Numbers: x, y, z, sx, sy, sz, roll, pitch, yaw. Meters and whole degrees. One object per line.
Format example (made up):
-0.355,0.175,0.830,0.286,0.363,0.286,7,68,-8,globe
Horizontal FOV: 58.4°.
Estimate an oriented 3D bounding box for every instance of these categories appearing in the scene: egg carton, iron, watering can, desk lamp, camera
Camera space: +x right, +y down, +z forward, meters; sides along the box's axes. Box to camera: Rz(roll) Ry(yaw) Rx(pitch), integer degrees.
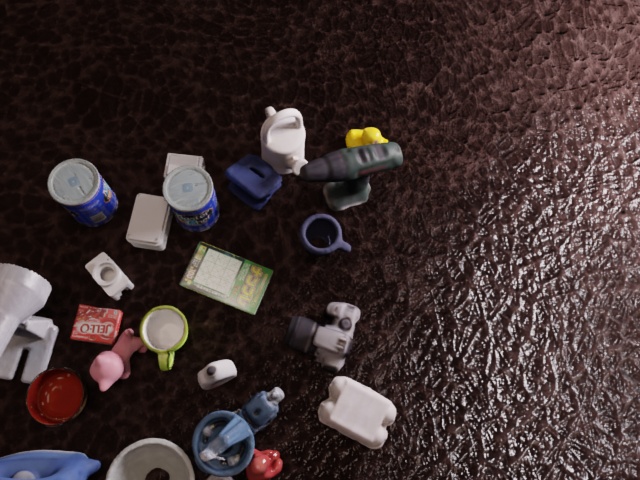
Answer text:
0.076,0.350,1.167,0.150,0.069,0.107,26,73,4,egg carton
-0.553,0.452,1.054,0.258,0.141,0.118,4,73,-3,iron
-0.077,-0.223,1.266,0.172,0.194,0.101,41,75,9,watering can
-0.587,0.165,1.102,0.118,0.213,0.203,9,73,-1,desk lamp
0.002,0.190,1.194,0.137,0.101,0.143,18,73,2,camera

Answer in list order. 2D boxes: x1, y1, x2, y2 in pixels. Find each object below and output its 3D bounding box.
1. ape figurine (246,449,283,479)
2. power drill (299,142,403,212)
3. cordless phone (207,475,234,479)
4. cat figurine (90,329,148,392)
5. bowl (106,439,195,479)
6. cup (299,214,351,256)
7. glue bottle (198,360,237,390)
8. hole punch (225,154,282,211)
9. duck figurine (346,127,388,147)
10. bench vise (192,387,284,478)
-0.115,0.438,1.115,0.077,0.092,0.076,38,74,8,ape figurine
0.061,-0.137,1.242,0.230,0.208,0.075,-20,75,-9,power drill
-0.205,0.504,1.040,0.094,0.185,0.148,35,74,7,cordless phone
-0.409,0.236,1.143,0.067,0.118,0.128,27,73,5,cat figurine
-0.319,0.468,1.101,0.167,0.075,0.167,1,73,-4,bowl
0.012,0.004,1.255,0.117,0.095,0.092,26,73,4,cup
-0.206,0.261,1.120,0.078,0.173,0.037,-28,76,-11,glue bottle
-0.149,-0.140,1.290,0.108,0.091,0.101,37,74,7,hole punch
0.112,-0.235,1.339,0.104,0.086,0.077,26,73,4,duck figurine
-0.163,0.349,1.072,0.121,0.220,0.207,29,73,6,bench vise
